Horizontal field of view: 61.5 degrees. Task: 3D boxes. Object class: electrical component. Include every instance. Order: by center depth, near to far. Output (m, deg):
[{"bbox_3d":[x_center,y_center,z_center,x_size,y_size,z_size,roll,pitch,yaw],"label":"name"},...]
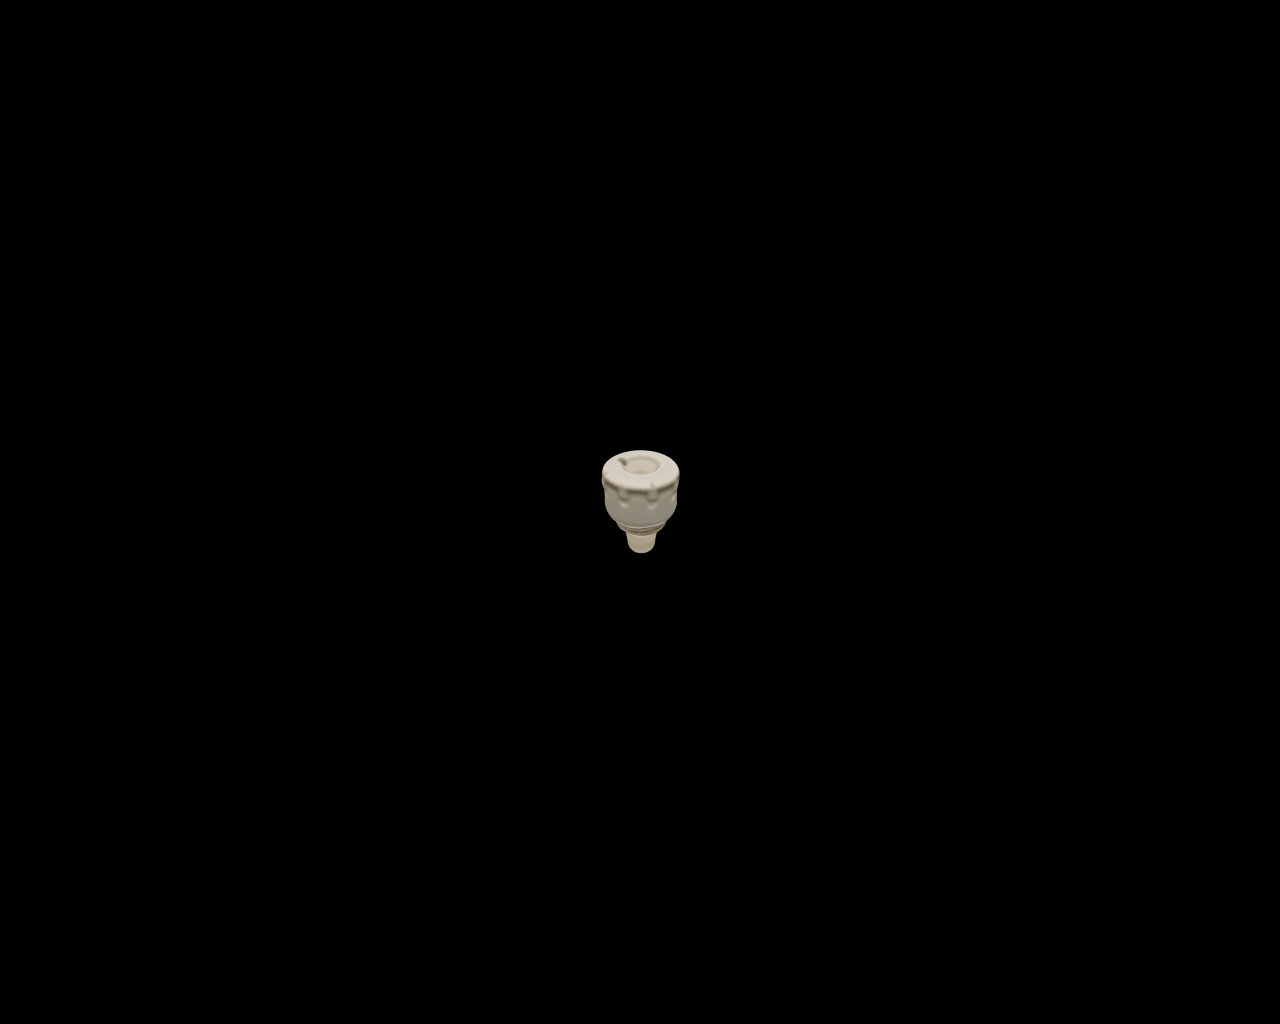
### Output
[{"bbox_3d":[0.001,-0.003,0.650,0.048,0.062,0.048,0,32,0],"label":"electrical component"}]
